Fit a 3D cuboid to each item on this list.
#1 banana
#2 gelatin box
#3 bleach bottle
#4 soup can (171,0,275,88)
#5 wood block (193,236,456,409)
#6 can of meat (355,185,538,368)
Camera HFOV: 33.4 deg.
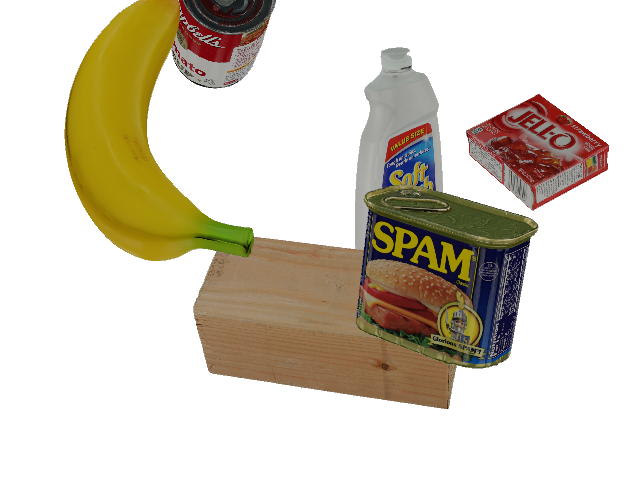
[{"bbox_3d":[-0.085,-0.053,0.498,0.069,0.037,0.198,-5,46,-16],"label":"banana"},{"bbox_3d":[0.169,-0.072,0.837,0.073,0.030,0.089,-27,45,-13],"label":"gelatin box"},{"bbox_3d":[0.077,-0.074,1.121,0.102,0.251,0.068,-11,23,-14],"label":"bleach bottle"},{"bbox_3d":[-0.074,-0.163,0.794,0.068,0.068,0.102,0,-15,-12],"label":"soup can"},{"bbox_3d":[0.011,0.066,0.884,0.206,0.090,0.091,7,-42,12],"label":"wood block"},{"bbox_3d":[0.071,0.021,0.638,0.102,0.084,0.057,19,24,34],"label":"can of meat"}]
